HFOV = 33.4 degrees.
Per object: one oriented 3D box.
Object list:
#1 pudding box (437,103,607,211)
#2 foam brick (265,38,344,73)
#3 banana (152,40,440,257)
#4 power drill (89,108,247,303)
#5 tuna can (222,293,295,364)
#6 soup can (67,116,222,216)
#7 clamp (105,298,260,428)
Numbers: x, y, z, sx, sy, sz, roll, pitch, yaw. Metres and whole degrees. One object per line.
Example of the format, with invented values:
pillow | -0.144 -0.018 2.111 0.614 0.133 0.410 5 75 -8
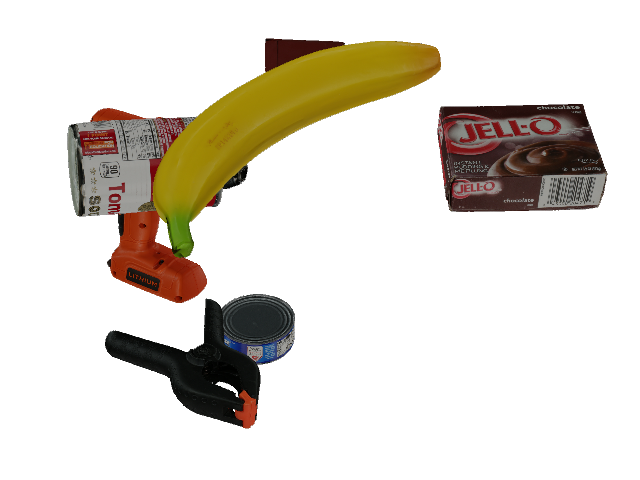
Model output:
pudding box | 0.147 -0.063 0.794 0.113 0.039 0.090 0 42 -1
foam brick | -0.018 -0.192 1.161 0.078 0.051 0.053 0 12 -16
banana | -0.022 -0.062 0.579 0.197 0.070 0.037 -39 -24 -23
power drill | -0.155 -0.033 1.091 0.185 0.188 0.057 20 32 27
tuna can | -0.071 0.099 1.190 0.086 0.034 0.086 0 35 0
soup can | -0.127 -0.054 0.771 0.102 0.068 0.069 -5 2 -18
clamp | -0.102 0.108 0.976 0.120 0.039 0.172 -30 46 -34
